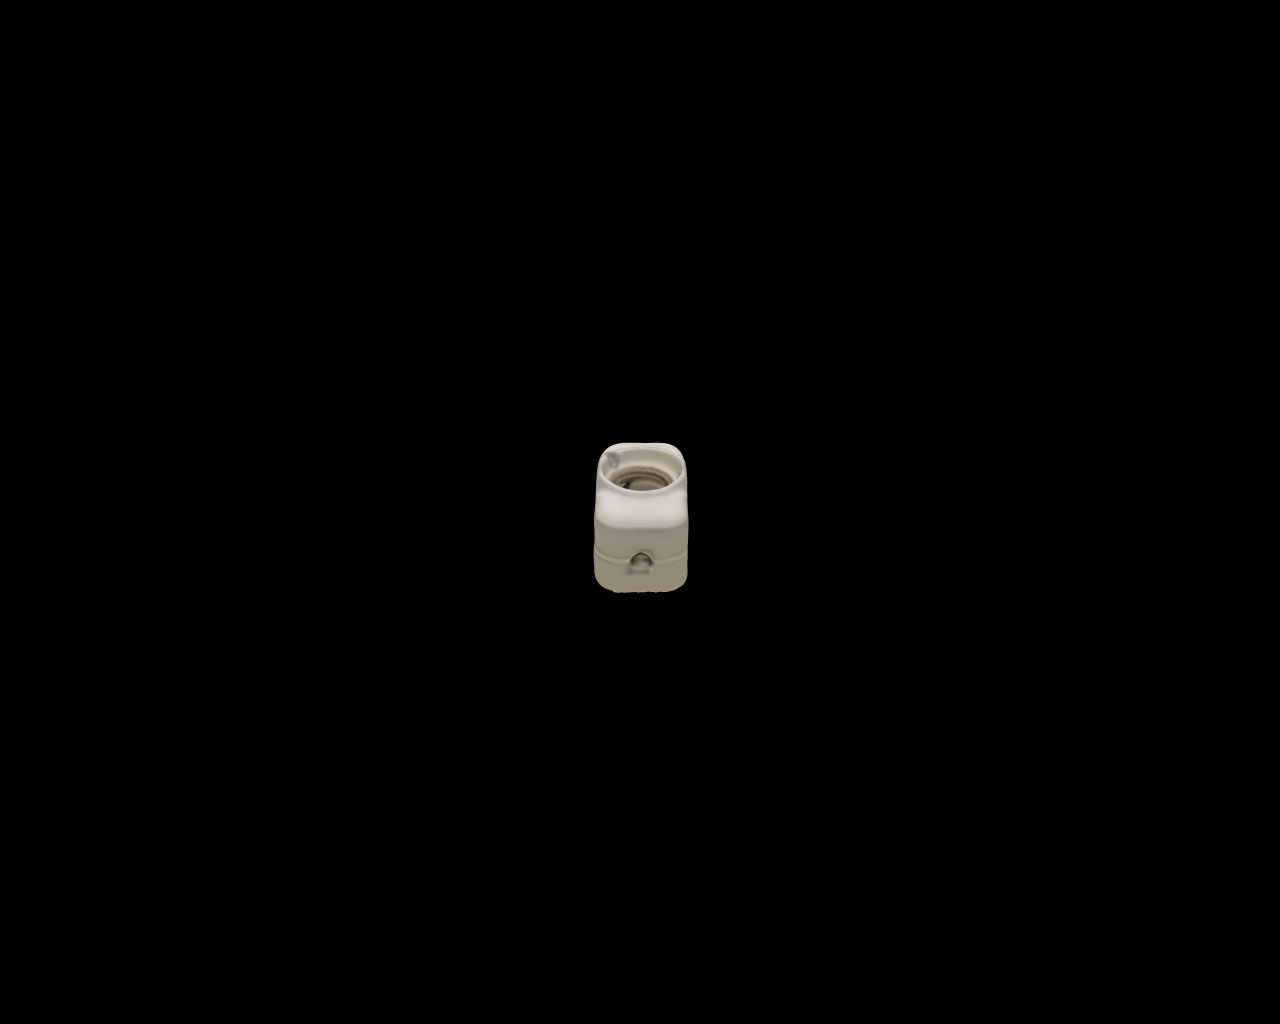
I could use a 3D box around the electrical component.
[{"bbox_3d":[0.001,-0.003,0.650,0.054,0.059,0.095,0,32,0],"label":"electrical component"}]
